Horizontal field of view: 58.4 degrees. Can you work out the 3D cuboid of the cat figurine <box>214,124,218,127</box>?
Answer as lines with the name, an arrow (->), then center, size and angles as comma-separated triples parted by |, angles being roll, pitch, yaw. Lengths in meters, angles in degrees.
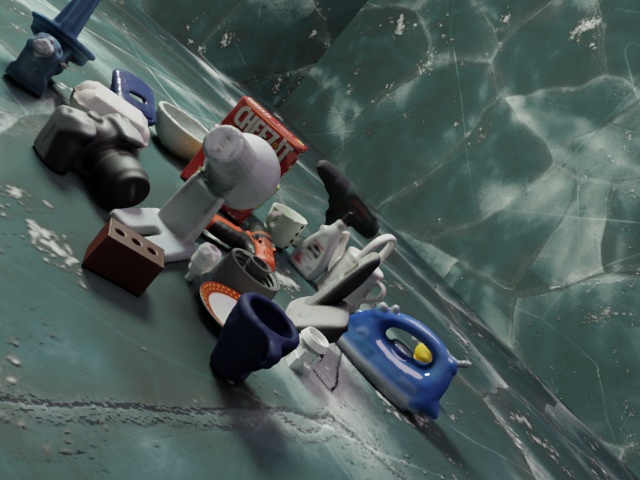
cat figurine -> -0.229, -0.234, 1.443 | 0.128, 0.117, 0.067 | 37, 13, -23

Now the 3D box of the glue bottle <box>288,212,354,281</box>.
glue bottle -> 0.011, 0.004, 1.234 | 0.078, 0.173, 0.037 | 46, 12, 18

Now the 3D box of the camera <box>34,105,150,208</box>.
camera -> -0.309, -0.121, 0.834 | 0.136, 0.100, 0.144 | 49, 14, 29

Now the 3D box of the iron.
iron -> 0.146, 0.198, 1.055 | 0.258, 0.141, 0.119 | 43, 12, 3

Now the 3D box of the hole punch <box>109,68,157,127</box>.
hole punch -> -0.385, -0.279, 1.172 | 0.101, 0.091, 0.109 | 49, 14, 31

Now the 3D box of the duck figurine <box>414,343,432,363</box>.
duck figurine -> 0.203, 0.247, 1.200 | 0.104, 0.086, 0.078 | 43, 12, 3

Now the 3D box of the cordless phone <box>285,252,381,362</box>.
cordless phone -> 0.028, 0.094, 0.942 | 0.094, 0.185, 0.147 | 40, 12, -9

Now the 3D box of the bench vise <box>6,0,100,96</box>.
bench vise -> -0.428, -0.354, 0.988 | 0.122, 0.219, 0.206 | 32, 16, -41

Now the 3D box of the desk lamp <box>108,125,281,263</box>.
desk lamp -> -0.166, -0.075, 0.853 | 0.118, 0.213, 0.204 | 43, 12, 7

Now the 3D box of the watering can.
watering can -> 0.084, 0.055, 1.238 | 0.173, 0.194, 0.101 | 44, 12, 7

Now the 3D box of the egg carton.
egg carton -> -0.380, -0.221, 1.038 | 0.151, 0.069, 0.107 | 34, 14, -34

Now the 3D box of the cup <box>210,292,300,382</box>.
cup -> -0.083, 0.131, 0.680 | 0.092, 0.095, 0.117 | 36, 13, -26

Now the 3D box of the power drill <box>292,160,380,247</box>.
power drill -> 0.024, -0.054, 1.394 | 0.230, 0.208, 0.075 | 37, 13, -23

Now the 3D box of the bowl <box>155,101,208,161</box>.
bowl -> -0.308, -0.229, 1.280 | 0.168, 0.074, 0.167 | 40, 12, -10
